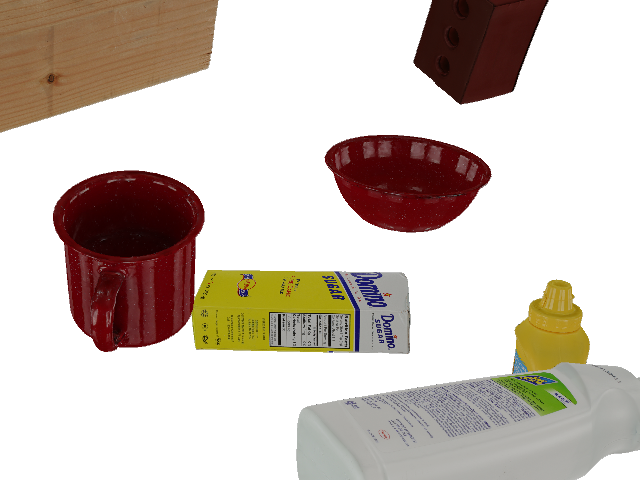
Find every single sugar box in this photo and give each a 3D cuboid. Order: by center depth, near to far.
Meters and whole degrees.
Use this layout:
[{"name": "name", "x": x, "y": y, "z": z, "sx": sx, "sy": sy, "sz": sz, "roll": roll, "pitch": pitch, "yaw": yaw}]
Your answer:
[{"name": "sugar box", "x": -0.014, "y": 0.057, "z": 0.893, "sx": 0.176, "sy": 0.048, "sz": 0.093, "roll": -2, "pitch": 18, "yaw": 3}]

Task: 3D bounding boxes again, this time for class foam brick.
[{"name": "foam brick", "x": 0.103, "y": -0.137, "z": 0.692, "sx": 0.051, "sy": 0.078, "sz": 0.053, "roll": -20, "pitch": 52, "yaw": -32}]

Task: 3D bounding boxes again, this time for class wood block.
[{"name": "wood block", "x": -0.191, "y": -0.168, "z": 0.846, "sx": 0.205, "sy": 0.091, "sz": 0.090, "roll": -25, "pitch": 54, "yaw": -36}]

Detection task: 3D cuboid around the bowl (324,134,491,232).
[{"name": "bowl", "x": 0.083, "y": -0.051, "z": 1.042, "sx": 0.162, "sy": 0.055, "sz": 0.162, "roll": 4, "pitch": 25, "yaw": -2}]

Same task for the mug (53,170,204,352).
[{"name": "mug", "x": -0.123, "y": 0.022, "z": 0.677, "sx": 0.093, "sy": 0.081, "sz": 0.117, "roll": 6, "pitch": 39, "yaw": 0}]

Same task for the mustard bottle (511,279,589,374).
[{"name": "mustard bottle", "x": 0.179, "y": 0.123, "z": 0.858, "sx": 0.058, "sy": 0.192, "sz": 0.096, "roll": 4, "pitch": 20, "yaw": 2}]

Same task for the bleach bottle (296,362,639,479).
[{"name": "bleach bottle", "x": 0.117, "y": 0.122, "z": 0.657, "sx": 0.250, "sy": 0.068, "sz": 0.103, "roll": -8, "pitch": 23, "yaw": -22}]
